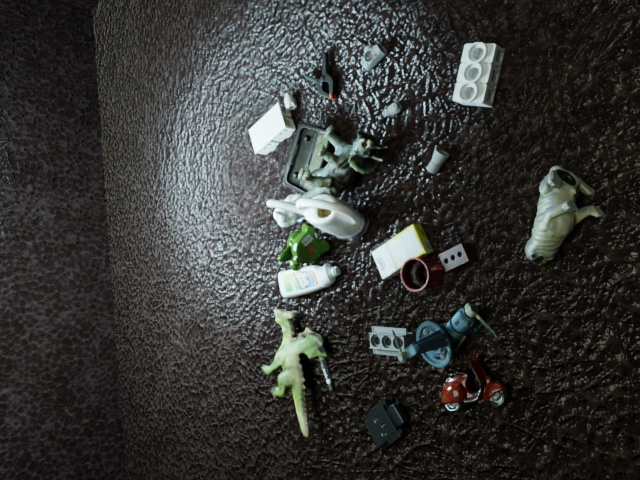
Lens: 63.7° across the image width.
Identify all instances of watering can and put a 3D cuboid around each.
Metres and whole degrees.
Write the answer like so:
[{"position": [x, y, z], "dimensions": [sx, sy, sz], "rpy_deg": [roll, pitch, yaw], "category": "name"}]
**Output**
[{"position": [0.005, -0.081, 1.614], "dimensions": [0.348, 0.222, 0.105], "rpy_deg": [8, 75, 47], "category": "watering can"}]

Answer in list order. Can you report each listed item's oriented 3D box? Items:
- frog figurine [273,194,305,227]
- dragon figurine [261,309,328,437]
[{"position": [-0.100, -0.104, 1.755], "dimensions": [0.138, 0.159, 0.122], "rpy_deg": [23, 103, 43], "category": "frog figurine"}, {"position": [-0.066, 0.413, 1.722], "dimensions": [0.239, 0.122, 0.417], "rpy_deg": [-50, 56, 27], "category": "dragon figurine"}]
